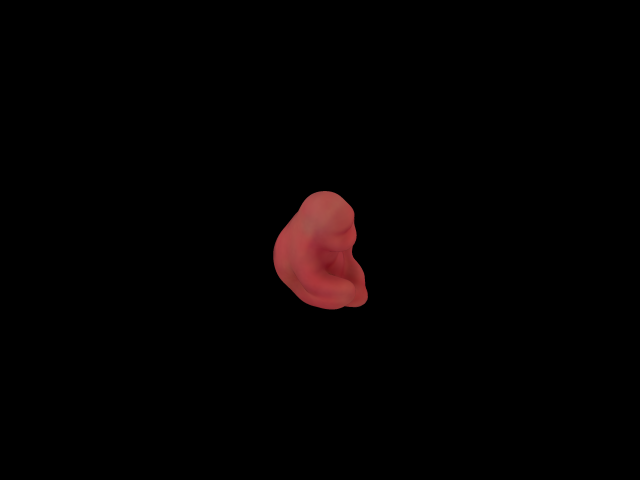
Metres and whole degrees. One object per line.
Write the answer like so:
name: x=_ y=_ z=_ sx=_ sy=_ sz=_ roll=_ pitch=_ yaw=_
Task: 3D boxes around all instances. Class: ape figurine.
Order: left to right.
ape figurine: x=0.004 y=0.001 z=0.400 sx=0.076 sy=0.092 sz=0.078 roll=18 pitch=62 yaw=10
